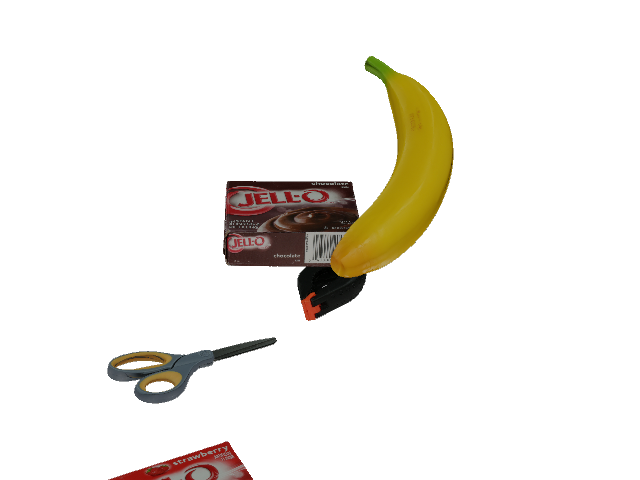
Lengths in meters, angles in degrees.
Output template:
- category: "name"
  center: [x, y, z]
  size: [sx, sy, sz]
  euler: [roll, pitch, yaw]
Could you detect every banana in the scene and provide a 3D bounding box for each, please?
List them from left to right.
- category: "banana"
  center: [0.052, -0.046, 0.703]
  size: [0.069, 0.197, 0.037]
  euler: [7, -42, 3]

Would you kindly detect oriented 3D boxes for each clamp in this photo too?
- category: "clamp"
  center: [0.034, 0.029, 1.228]
  size: [0.120, 0.039, 0.171]
  euler: [-6, 35, 28]

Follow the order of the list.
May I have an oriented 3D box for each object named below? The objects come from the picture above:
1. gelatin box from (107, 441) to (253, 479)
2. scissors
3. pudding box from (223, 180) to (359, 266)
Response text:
- category: "gelatin box"
  center: [-0.076, 0.149, 0.572]
  size: [0.089, 0.030, 0.073]
  euler: [-14, 26, -21]
- category: "scissors"
  center: [-0.128, 0.139, 1.160]
  size: [0.201, 0.016, 0.096]
  euler: [-3, 27, -22]
- category: "pudding box"
  center: [-0.025, -0.016, 0.898]
  size: [0.113, 0.039, 0.090]
  euler: [2, 31, -5]
